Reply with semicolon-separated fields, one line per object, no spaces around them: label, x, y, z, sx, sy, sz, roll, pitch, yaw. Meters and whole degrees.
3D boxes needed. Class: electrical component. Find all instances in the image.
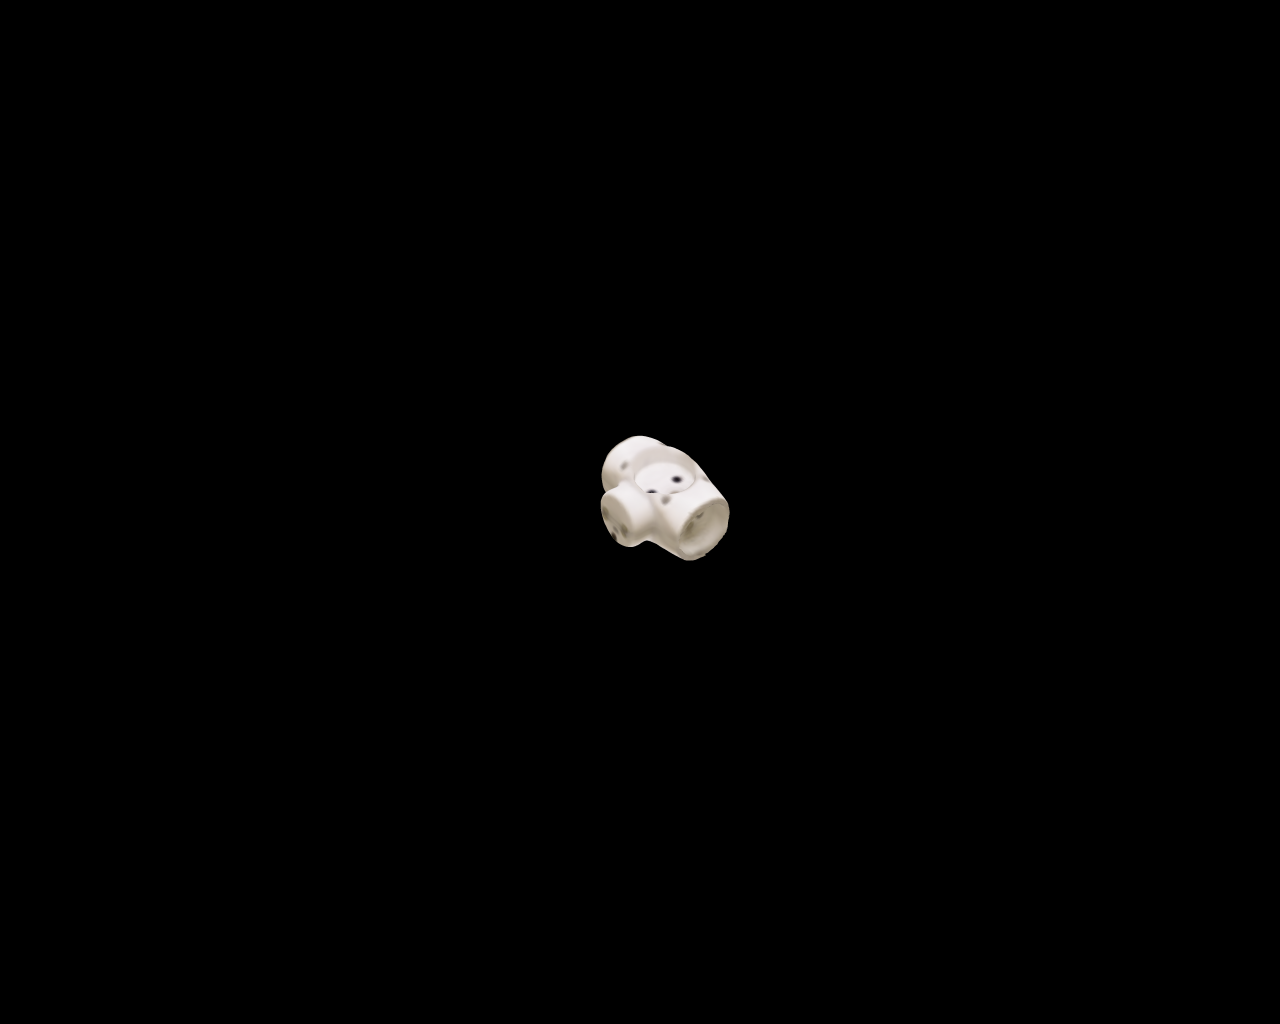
electrical component;0.001;-0.003;0.650;0.079;0.044;0.077;-27;49;-26
